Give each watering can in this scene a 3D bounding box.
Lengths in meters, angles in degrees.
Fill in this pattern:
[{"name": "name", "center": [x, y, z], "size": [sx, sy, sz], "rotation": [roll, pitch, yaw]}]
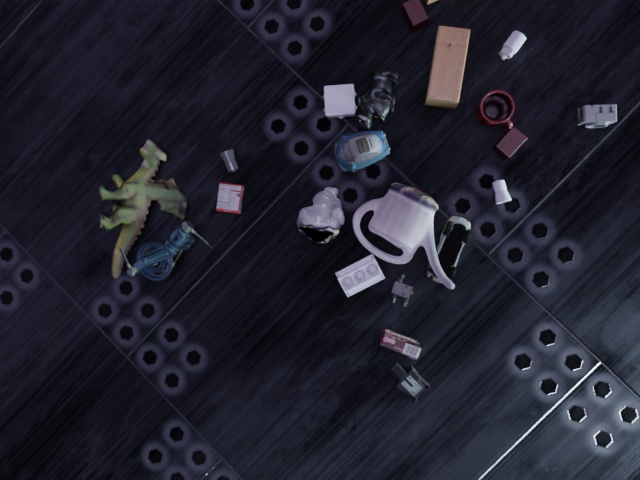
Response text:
[{"name": "watering can", "center": [0.263, -0.025, 1.463], "size": [0.350, 0.103, 0.224], "rotation": [29, 93, 17]}]

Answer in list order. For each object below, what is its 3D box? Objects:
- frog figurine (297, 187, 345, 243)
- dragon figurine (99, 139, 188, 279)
[{"name": "frog figurine", "center": [0.005, -0.076, 1.518], "size": [0.137, 0.120, 0.163], "rotation": [-2, 54, 14]}, {"name": "dragon figurine", "center": [-0.525, -0.097, 1.563], "size": [0.243, 0.122, 0.410], "rotation": [-5, 90, -2]}]
